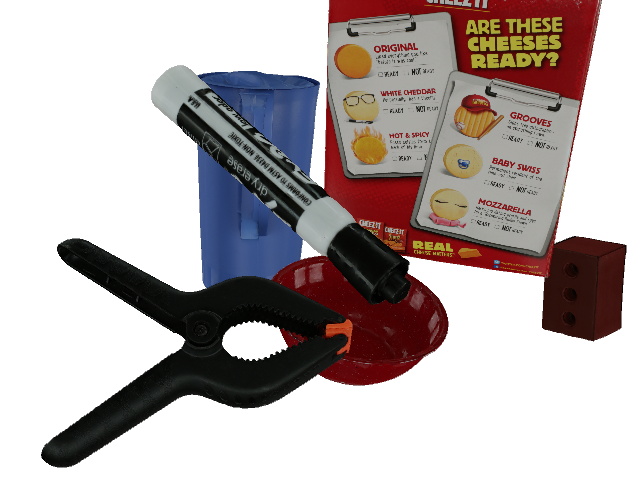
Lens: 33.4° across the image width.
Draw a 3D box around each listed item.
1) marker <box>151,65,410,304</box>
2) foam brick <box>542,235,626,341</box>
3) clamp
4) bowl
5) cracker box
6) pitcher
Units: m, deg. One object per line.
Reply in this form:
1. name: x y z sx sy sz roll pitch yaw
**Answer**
1. marker: -0.014 -0.020 0.368 0.121 0.020 0.020 42 20 24
2. foam brick: 0.228 0.041 0.924 0.053 0.078 0.051 12 20 40
3. clamp: -0.086 0.060 0.721 0.210 0.164 0.036 -8 -30 -7
4. bowl: 0.028 0.079 0.944 0.162 0.055 0.162 8 30 -5
5. cracker box: 0.089 -0.087 0.715 0.164 0.214 0.072 8 37 9
6. pitcher: -0.073 -0.059 1.156 0.145 0.243 0.148 16 21 40
